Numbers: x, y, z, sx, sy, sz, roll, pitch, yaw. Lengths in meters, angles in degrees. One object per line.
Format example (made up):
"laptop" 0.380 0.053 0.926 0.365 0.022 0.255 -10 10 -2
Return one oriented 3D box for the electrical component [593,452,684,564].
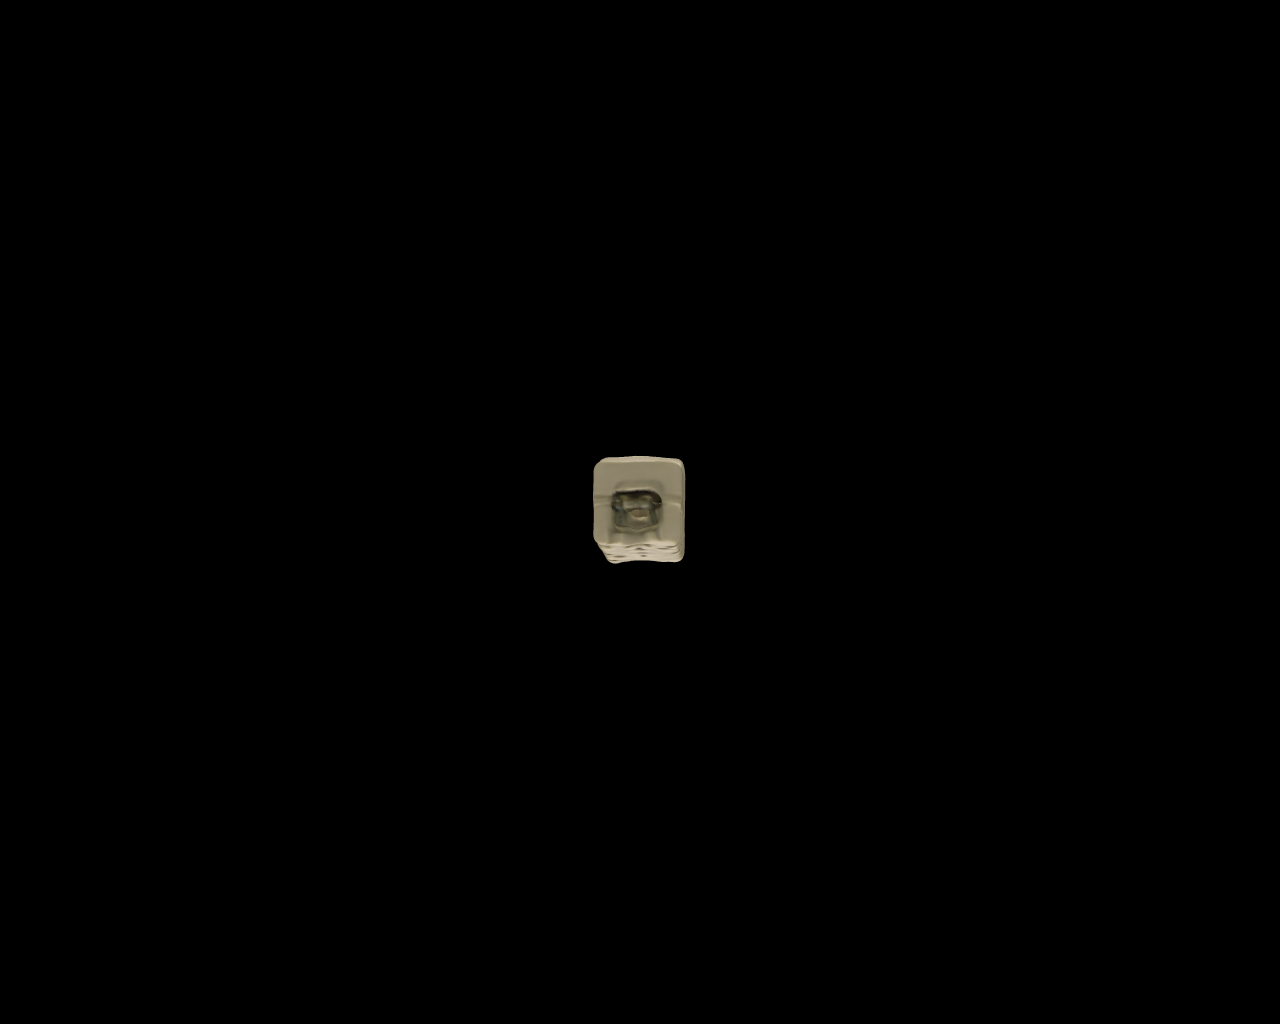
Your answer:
"electrical component" 0.001 -0.003 0.650 0.050 0.055 0.089 -1 -11 4
